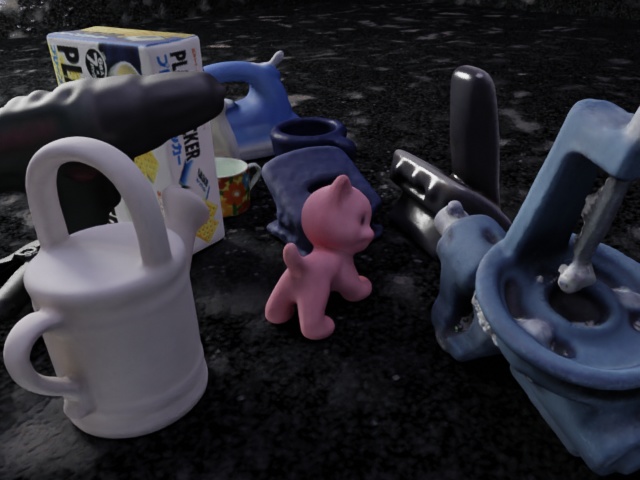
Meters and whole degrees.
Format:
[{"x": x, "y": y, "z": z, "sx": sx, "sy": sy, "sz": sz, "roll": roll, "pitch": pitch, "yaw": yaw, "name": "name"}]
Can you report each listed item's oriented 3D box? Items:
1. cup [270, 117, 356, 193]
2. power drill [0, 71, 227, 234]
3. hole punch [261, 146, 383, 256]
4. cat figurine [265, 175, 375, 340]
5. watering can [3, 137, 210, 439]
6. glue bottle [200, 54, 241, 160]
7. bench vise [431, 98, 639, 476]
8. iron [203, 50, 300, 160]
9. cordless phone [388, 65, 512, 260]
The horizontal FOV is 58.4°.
[{"x": -0.002, "y": -0.089, "z": 0.686, "sx": 0.117, "sy": 0.095, "sz": 0.092, "roll": 23, "pitch": 37, "yaw": 39, "name": "cup"}, {"x": -0.179, "y": -0.028, "z": 0.466, "sx": 0.229, "sy": 0.209, "sz": 0.075, "roll": -2, "pitch": 28, "yaw": 1, "name": "power drill"}, {"x": 0.004, "y": -0.043, "z": 0.604, "sx": 0.109, "sy": 0.091, "sz": 0.100, "roll": -19, "pitch": 32, "yaw": -28, "name": "hole punch"}, {"x": 0.005, "y": 0.002, "z": 0.492, "sx": 0.067, "sy": 0.118, "sz": 0.128, "roll": 14, "pitch": 32, "yaw": 27, "name": "cat figurine"}, {"x": -0.136, "y": 0.022, "z": 0.385, "sx": 0.101, "sy": 0.194, "sz": 0.173, "roll": -1, "pitch": 28, "yaw": 2, "name": "watering can"}, {"x": -0.146, "y": -0.150, "z": 0.728, "sx": 0.078, "sy": 0.173, "sz": 0.037, "roll": -2, "pitch": 28, "yaw": 1, "name": "glue bottle"}, {"x": 0.130, "y": 0.009, "z": 0.360, "sx": 0.122, "sy": 0.220, "sz": 0.206, "roll": -23, "pitch": 34, "yaw": -33, "name": "bench vise"}, {"x": -0.156, "y": -0.194, "z": 0.845, "sx": 0.259, "sy": 0.141, "sz": 0.118, "roll": -14, "pitch": 30, "yaw": -21, "name": "iron"}, {"x": 0.132, "y": -0.088, "z": 0.579, "sx": 0.094, "sy": 0.185, "sz": 0.147, "roll": -15, "pitch": 31, "yaw": -21, "name": "cordless phone"}]
